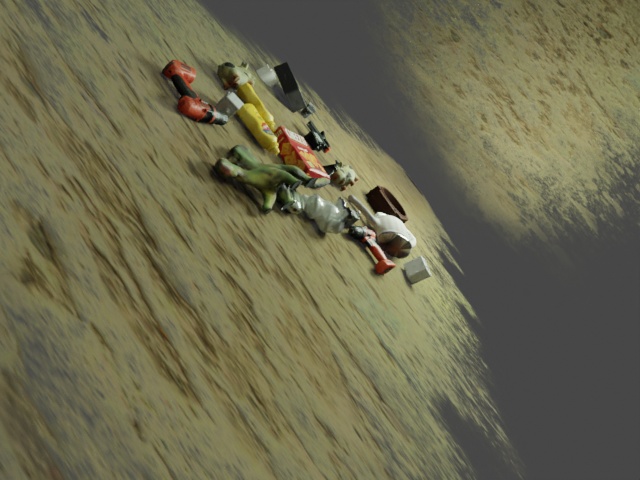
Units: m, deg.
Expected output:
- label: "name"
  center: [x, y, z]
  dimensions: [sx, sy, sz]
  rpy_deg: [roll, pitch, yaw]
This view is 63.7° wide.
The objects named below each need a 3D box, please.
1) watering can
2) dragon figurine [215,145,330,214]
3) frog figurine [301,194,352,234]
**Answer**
- label: "watering can"
  center: [0.259, -0.049, 2.096]
  dimensions: [0.345, 0.102, 0.229]
  rpy_deg: [29, 27, -18]
- label: "dragon figurine"
  center: [-0.144, -0.199, 1.441]
  dimensions: [0.244, 0.120, 0.414]
  rpy_deg: [41, 25, 12]
- label: "frog figurine"
  center: [0.005, -0.082, 1.636]
  dimensions: [0.159, 0.120, 0.140]
  rpy_deg: [1, 52, -19]
